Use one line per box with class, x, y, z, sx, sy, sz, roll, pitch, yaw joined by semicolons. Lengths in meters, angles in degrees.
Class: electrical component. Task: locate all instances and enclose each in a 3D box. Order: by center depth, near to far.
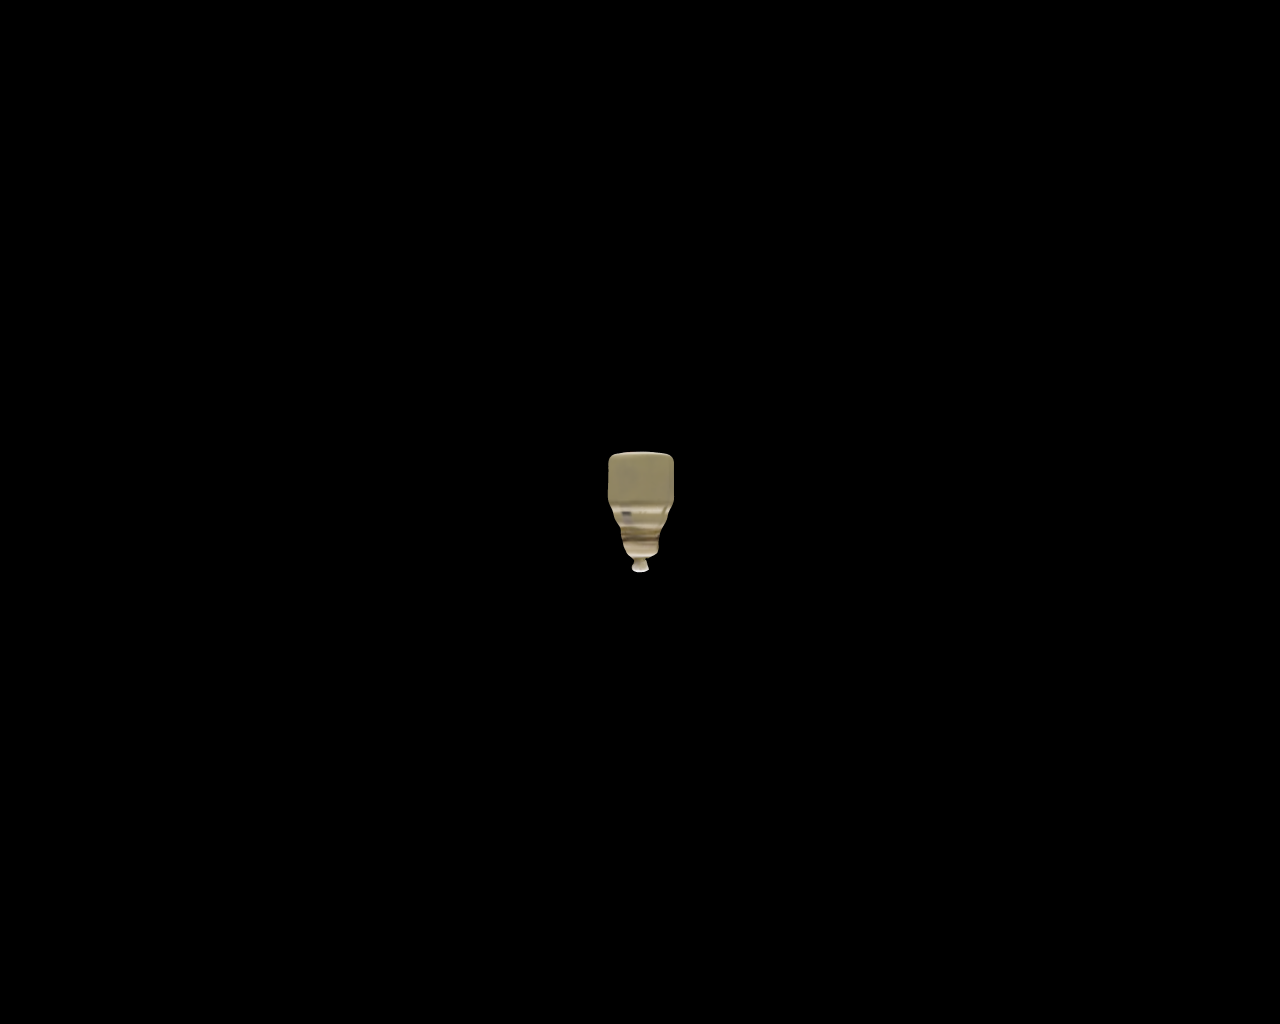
electrical component;0.001;-0.003;0.650;0.040;0.078;0.040;0;0;0
